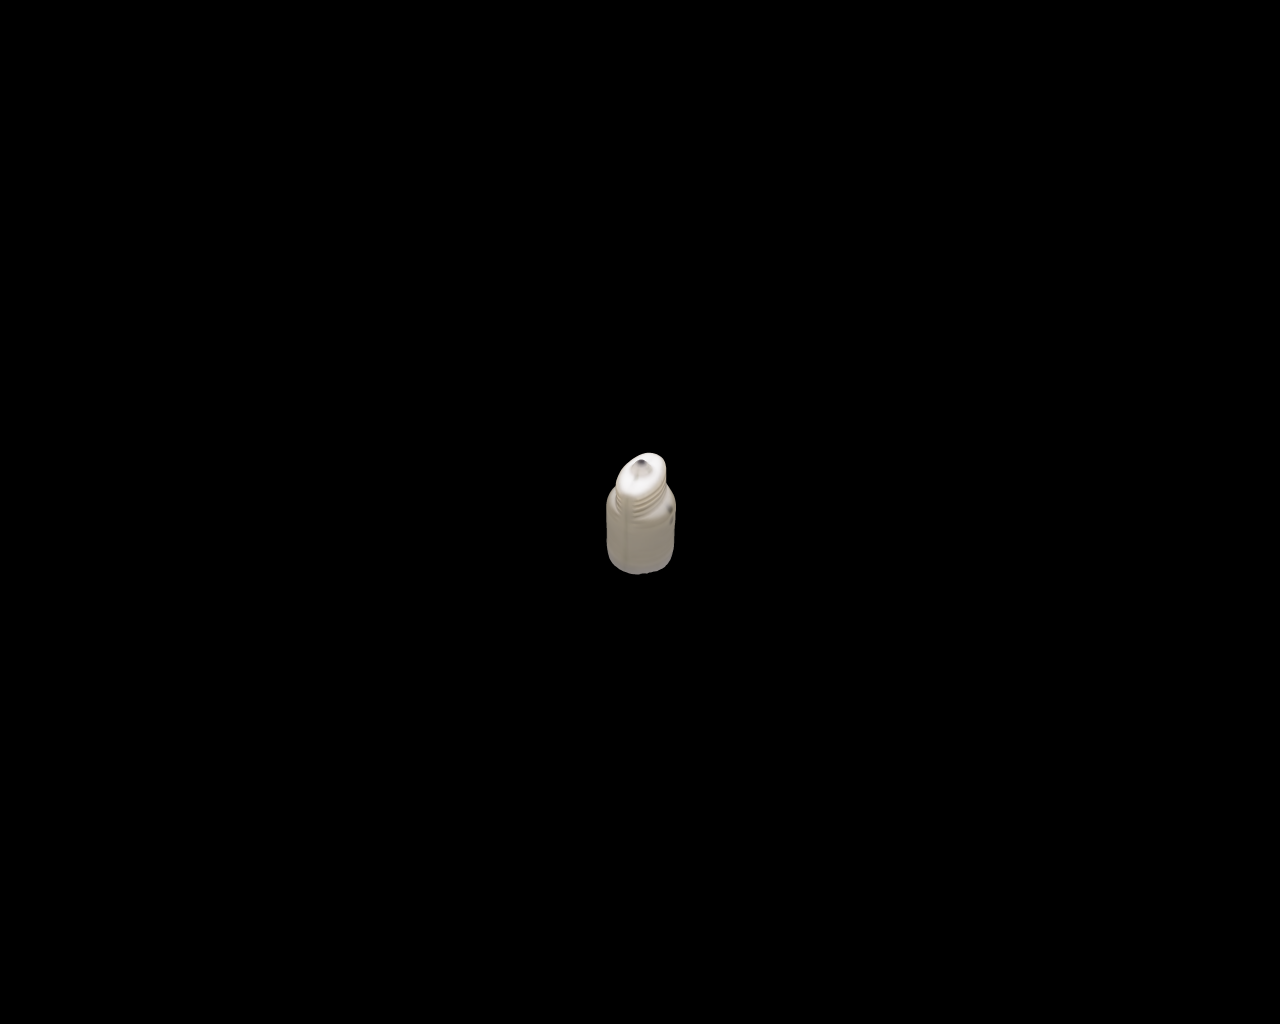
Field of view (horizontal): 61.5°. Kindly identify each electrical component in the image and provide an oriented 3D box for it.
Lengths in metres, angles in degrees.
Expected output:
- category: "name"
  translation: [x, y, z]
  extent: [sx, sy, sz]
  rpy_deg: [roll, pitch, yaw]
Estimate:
- category: "electrical component"
  translation: [0.001, -0.003, 0.650]
  extent: [0.043, 0.043, 0.080]
  rpy_deg: [0, -45, 0]
